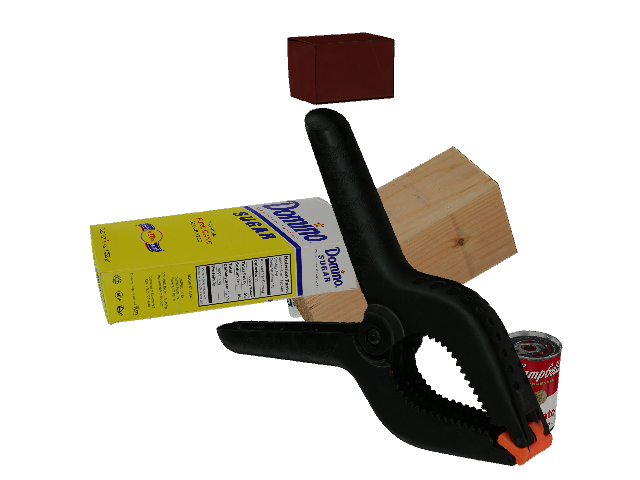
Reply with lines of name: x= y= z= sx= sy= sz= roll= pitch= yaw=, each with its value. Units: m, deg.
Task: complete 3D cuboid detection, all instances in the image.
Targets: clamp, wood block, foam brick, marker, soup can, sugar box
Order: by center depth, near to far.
clamp: x=0.038 y=0.037 z=0.570 sx=0.210 sy=0.165 sz=0.036 roll=33 pitch=29 yaw=30
sugar box: x=-0.070 y=0.011 z=0.755 sx=0.176 sy=0.048 sz=0.093 roll=-10 pitch=25 yaw=-12
foam brick: x=0.018 y=-0.146 z=0.904 sx=0.078 sy=0.051 sz=0.053 roll=-8 pitch=20 yaw=-25
wood block: x=0.070 y=0.010 z=1.014 sx=0.206 sy=0.091 sz=0.090 roll=-29 pitch=37 yaw=-8
marker: x=-0.036 y=0.031 z=1.195 sx=0.020 sy=0.121 sz=0.020 roll=-9 pitch=27 yaw=5
soup can: x=0.237 y=0.163 z=1.218 sx=0.068 sy=0.102 sz=0.068 roll=0 pitch=21 yaw=0
